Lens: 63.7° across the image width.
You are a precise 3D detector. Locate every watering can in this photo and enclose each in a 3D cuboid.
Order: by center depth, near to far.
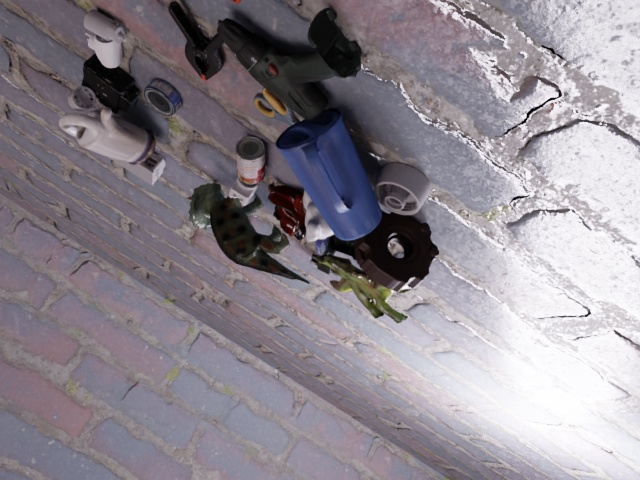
[{"bbox_3d":[-0.516,-0.265,1.292,0.223,0.104,0.348,18,173,-42],"label":"watering can"}]

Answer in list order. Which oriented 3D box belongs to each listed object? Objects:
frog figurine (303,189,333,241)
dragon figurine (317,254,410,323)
[{"bbox_3d":[0.003,-0.057,1.138,0.123,0.162,0.134,15,149,31],"label":"frog figurine"},{"bbox_3d":[0.093,0.095,1.318,0.410,0.124,0.239,5,150,49],"label":"dragon figurine"}]
